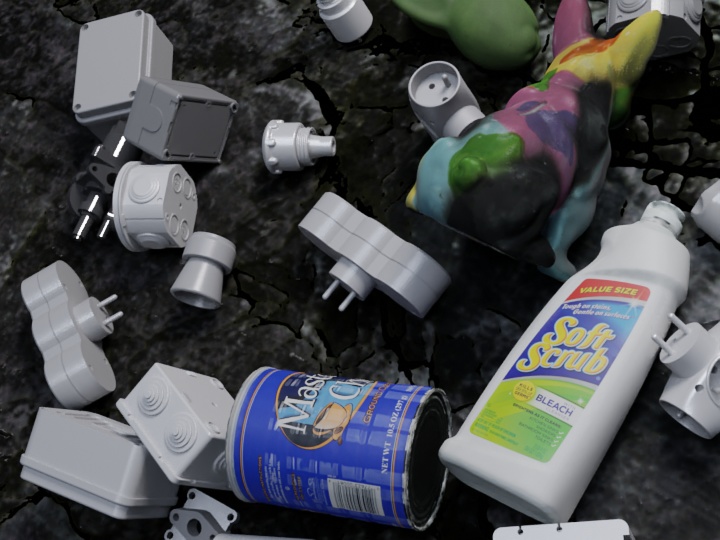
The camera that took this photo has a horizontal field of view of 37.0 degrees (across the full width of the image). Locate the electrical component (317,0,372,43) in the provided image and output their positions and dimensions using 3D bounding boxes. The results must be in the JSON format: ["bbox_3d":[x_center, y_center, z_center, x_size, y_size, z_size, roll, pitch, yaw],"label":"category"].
[{"bbox_3d":[-0.020,-0.244,0.986,0.040,0.078,0.040,-18,49,22],"label":"electrical component"}]

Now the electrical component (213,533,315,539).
[{"bbox_3d":[-0.073,0.237,0.797,0.077,0.043,0.079,-1,66,19],"label":"electrical component"}]

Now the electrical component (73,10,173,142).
[{"bbox_3d":[-0.230,-0.188,1.045,0.078,0.057,0.113,-10,63,16],"label":"electrical component"}]

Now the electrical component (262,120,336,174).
[{"bbox_3d":[-0.053,-0.109,0.952,0.062,0.048,0.048,1,66,13],"label":"electrical component"}]

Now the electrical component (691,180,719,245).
[{"bbox_3d":[0.280,-0.035,0.794,0.043,0.043,0.062,-41,61,-2],"label":"electrical component"}]

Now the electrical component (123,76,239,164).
[{"bbox_3d":[-0.161,-0.137,0.979,0.061,0.096,0.061,29,108,29],"label":"electrical component"}]

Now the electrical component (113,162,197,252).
[{"bbox_3d":[-0.182,-0.056,0.954,0.051,0.080,0.080,0,66,15],"label":"electrical component"}]

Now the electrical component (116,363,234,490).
[{"bbox_3d":[-0.128,0.122,0.840,0.048,0.100,0.099,-49,59,8],"label":"electrical component"}]

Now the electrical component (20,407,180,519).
[{"bbox_3d":[-0.204,0.154,0.860,0.113,0.078,0.057,15,86,25],"label":"electrical component"}]

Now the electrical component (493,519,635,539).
[{"bbox_3d":[0.141,0.201,0.727,0.089,0.055,0.050,-8,64,17],"label":"electrical component"}]

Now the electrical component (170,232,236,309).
[{"bbox_3d":[-0.134,0.001,0.929,0.045,0.045,0.055,7,68,23],"label":"electrical component"}]

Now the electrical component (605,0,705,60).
[{"bbox_3d":[0.238,-0.210,0.871,0.080,0.080,0.051,1,72,21],"label":"electrical component"}]

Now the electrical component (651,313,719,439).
[{"bbox_3d":[0.237,0.063,0.750,0.079,0.044,0.077,41,83,-10],"label":"electrical component"}]

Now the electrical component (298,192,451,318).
[{"bbox_3d":[0.000,0.000,0.875,0.138,0.052,0.073,34,81,30],"label":"electrical component"}]

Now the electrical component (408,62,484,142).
[{"bbox_3d":[0.081,-0.123,0.889,0.043,0.077,0.079,-39,60,0],"label":"electrical component"}]

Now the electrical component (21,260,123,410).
[{"bbox_3d":[-0.242,0.048,0.942,0.074,0.052,0.138,-29,60,5],"label":"electrical component"}]
